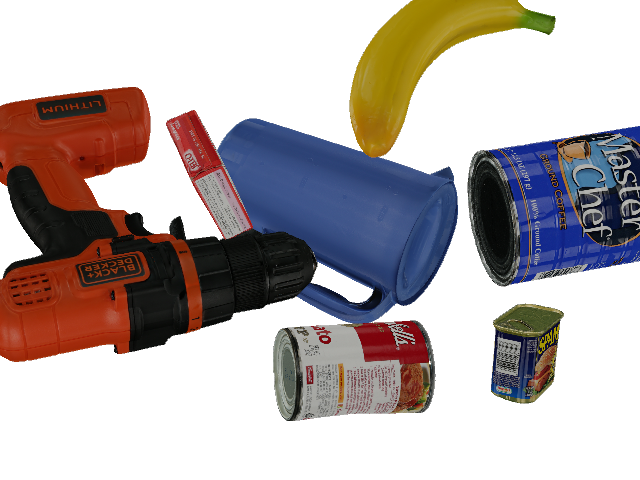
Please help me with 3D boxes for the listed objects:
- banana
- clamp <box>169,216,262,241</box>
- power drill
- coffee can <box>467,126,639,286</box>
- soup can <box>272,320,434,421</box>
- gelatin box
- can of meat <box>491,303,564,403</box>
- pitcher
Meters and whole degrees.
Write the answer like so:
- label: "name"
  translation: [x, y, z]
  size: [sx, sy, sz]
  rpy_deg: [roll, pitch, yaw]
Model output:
- label: "banana"
  translation: [0.068, -0.117, 0.649]
  size: [0.070, 0.037, 0.197]
  rpy_deg: [33, 51, 25]
- label: "clamp"
  translation: [-0.140, 0.026, 1.246]
  size: [0.120, 0.039, 0.171]
  rpy_deg: [-6, 38, 18]
- label: "power drill"
  translation: [-0.114, -0.017, 0.631]
  size: [0.184, 0.057, 0.188]
  rpy_deg: [-10, 44, -20]
- label: "coffee can"
  translation: [0.193, -0.027, 0.795]
  size: [0.140, 0.103, 0.103]
  rpy_deg: [-10, 1, -8]
- label: "soup can"
  translation: [0.022, 0.094, 0.768]
  size: [0.102, 0.068, 0.069]
  rpy_deg: [-1, 0, -17]
- label: "gelatin box"
  translation: [-0.093, -0.054, 0.889]
  size: [0.030, 0.073, 0.089]
  rpy_deg: [-27, -38, -2]
- label: "can of meat"
  translation: [0.229, 0.125, 1.188]
  size: [0.058, 0.084, 0.101]
  rpy_deg: [11, 16, 28]
- label: "pitcher"
  translation: [0.005, -0.029, 1.084]
  size: [0.243, 0.145, 0.149]
  rpy_deg: [23, 27, 23]
